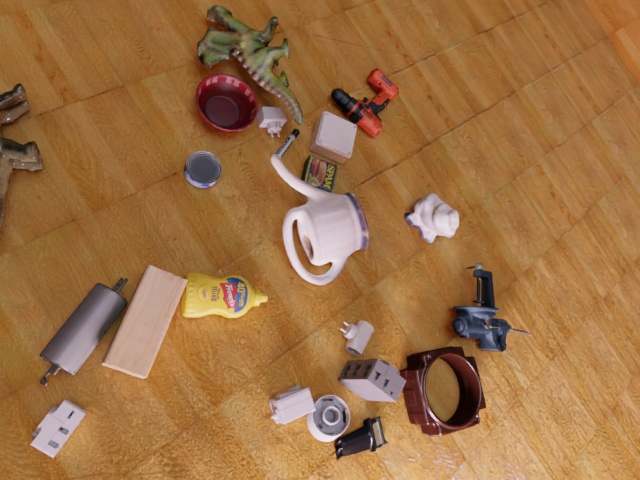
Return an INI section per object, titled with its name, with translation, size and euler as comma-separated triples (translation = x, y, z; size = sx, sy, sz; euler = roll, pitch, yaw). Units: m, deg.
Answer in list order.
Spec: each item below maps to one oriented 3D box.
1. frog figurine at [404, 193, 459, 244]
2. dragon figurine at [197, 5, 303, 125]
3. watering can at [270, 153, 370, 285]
[frog figurine]
translation = 0.335, -0.070, 1.439
size = 0.124, 0.157, 0.138
euler = -24, 85, -31
[dragon figurine]
translation = -0.197, -0.465, 1.331
size = 0.243, 0.119, 0.418
euler = -7, 63, -25
[watering can]
translation = 0.004, -0.065, 1.286
size = 0.226, 0.104, 0.345
euler = -18, 100, -25
